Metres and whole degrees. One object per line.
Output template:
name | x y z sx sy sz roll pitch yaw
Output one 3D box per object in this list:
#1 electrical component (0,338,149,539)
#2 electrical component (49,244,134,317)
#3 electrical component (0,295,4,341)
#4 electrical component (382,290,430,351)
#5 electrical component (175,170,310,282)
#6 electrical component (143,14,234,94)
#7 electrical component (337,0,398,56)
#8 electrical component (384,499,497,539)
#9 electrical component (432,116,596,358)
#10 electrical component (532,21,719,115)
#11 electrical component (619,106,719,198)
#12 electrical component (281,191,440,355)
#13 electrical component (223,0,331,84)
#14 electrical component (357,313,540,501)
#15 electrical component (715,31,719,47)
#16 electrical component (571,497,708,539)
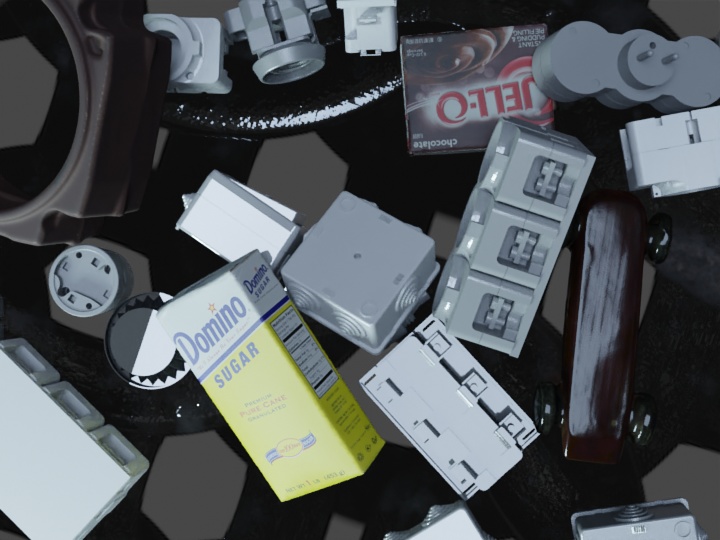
electrical component | -0.251 0.135 0.838 0.150 0.062 0.089 43 94 5
electrical component | -0.208 0.008 0.842 0.055 0.047 0.055 0 90 6
electrical component | -0.319 0.041 0.848 0.058 0.057 0.078 -1 89 6
electrical component | 0.026 0.035 0.825 0.061 0.035 0.035 -36 86 2
electrical component | -0.091 -0.038 0.823 0.096 0.062 0.061 34 93 5
electrical component | -0.149 -0.166 0.833 0.089 0.056 0.050 2 90 6
electrical component | 0.008 -0.198 0.810 0.042 0.081 0.063 -2 118 6
electrical component | 0.064 0.233 0.812 0.100 0.048 0.099 -32 87 5
electrical component | 0.105 -0.028 0.769 0.062 0.089 0.150 18 106 -3
electrical component | 0.201 -0.146 0.770 0.138 0.074 0.052 5 88 -11
electrical component | 0.244 -0.086 0.795 0.089 0.050 0.055 -10 89 6
electrical component | 0.000 0.000 0.797 0.100 0.048 0.099 30 69 18
electrical component | -0.059 -0.178 0.824 0.078 0.058 0.057 -16 85 5
electrical component | 0.066 0.104 0.805 0.079 0.063 0.121 -43 86 4
electrical component | 0.288 -0.169 0.789 0.045 0.055 0.045 0 90 6
electrical component | 0.209 0.222 0.797 0.100 0.048 0.099 -10 89 6
